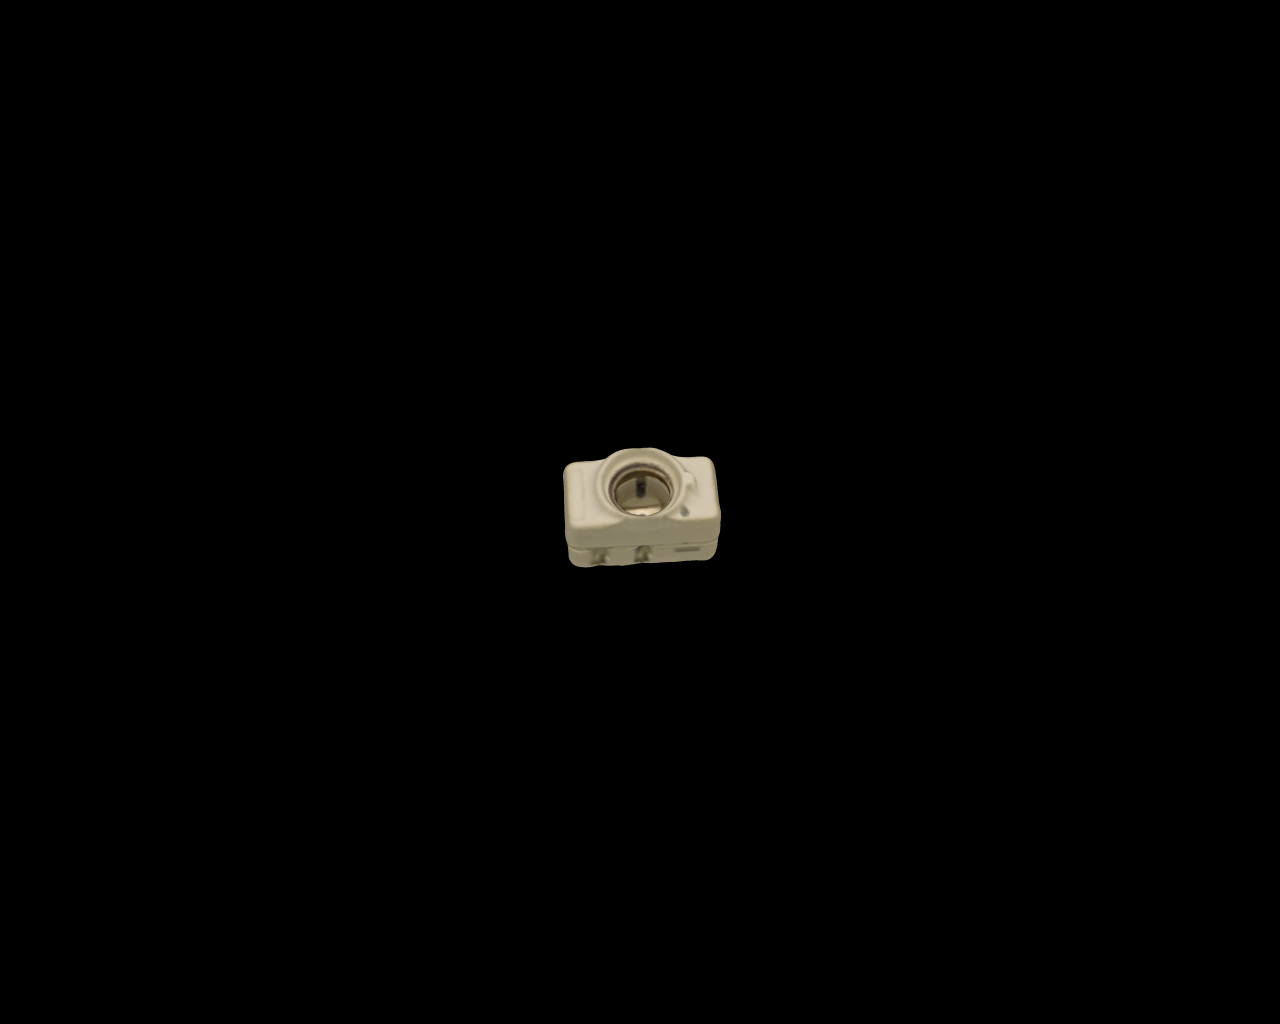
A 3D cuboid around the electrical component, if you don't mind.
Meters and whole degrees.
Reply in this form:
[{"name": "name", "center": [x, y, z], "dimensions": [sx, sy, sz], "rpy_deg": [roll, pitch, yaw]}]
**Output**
[{"name": "electrical component", "center": [0.001, -0.003, 0.650], "dimensions": [0.089, 0.050, 0.055], "rpy_deg": [-3, -34, -2]}]
